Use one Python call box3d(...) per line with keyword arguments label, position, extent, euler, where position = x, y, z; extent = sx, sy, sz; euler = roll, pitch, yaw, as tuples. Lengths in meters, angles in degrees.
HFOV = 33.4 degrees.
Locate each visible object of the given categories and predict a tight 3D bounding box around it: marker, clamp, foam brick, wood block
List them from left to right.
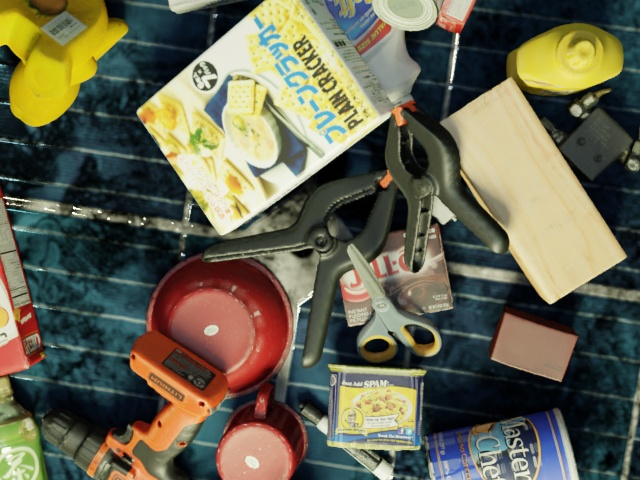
box3d(label="clamp", position=(-0.007, 0.001, 1.082), extent=(0.164, 0.036, 0.210), euler=(39, 87, 11))
box3d(label="marker", position=(0.026, 0.212, 1.137), extent=(0.121, 0.020, 0.020), euler=(38, 96, 2))
box3d(label="clamp", position=(0.103, -0.047, 1.041), extent=(0.120, 0.039, 0.171), euler=(-27, 88, 37))
box3d(label="wood block", position=(0.205, -0.050, 1.066), extent=(0.090, 0.091, 0.206), euler=(-33, 91, 6))
box3d(label="foam brick", position=(0.217, 0.106, 1.096), extent=(0.078, 0.051, 0.053), euler=(19, 97, 4))

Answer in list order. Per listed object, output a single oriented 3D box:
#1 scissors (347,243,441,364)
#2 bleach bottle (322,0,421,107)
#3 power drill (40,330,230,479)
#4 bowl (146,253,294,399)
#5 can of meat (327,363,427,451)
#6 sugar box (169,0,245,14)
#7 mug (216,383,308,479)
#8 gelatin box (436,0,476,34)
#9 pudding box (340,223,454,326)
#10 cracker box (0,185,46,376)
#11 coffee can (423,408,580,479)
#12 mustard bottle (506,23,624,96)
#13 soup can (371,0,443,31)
box3d(label="scissors", position=(0.049, 0.072, 1.068), extent=(0.096, 0.016, 0.201), euler=(-27, 135, 25))
box3d(label="bleach bottle", position=(0.042, -0.243, 1.083), extent=(0.102, 0.068, 0.251), euler=(-25, 95, 0))
box3d(label="power drill", position=(-0.190, 0.186, 1.110), extent=(0.184, 0.057, 0.188), euler=(31, 120, 3))
box3d(label="bowl", position=(-0.110, 0.094, 1.124), extent=(0.162, 0.055, 0.162), euler=(0, 94, 5))
box3d(label="can of meat", position=(0.057, 0.172, 1.104), extent=(0.102, 0.057, 0.084), euler=(3, 84, 0))
box3d(label="sugar box", position=(-0.124, -0.330, 1.099), extent=(0.093, 0.048, 0.176), euler=(-11, 92, 5))
box3d(label="mug", position=(-0.061, 0.208, 1.113), extent=(0.093, 0.081, 0.117), euler=(8, 95, 5))
box3d(label="gelatin box", position=(0.146, -0.255, 1.066), extent=(0.030, 0.073, 0.089), euler=(25, 96, 2))
box3d(label="pudding box", position=(0.076, 0.035, 1.110), extent=(0.113, 0.039, 0.090), euler=(-11, 92, 5))
box3d(label="cracker box", position=(-0.402, 0.047, 1.140), extent=(0.164, 0.072, 0.214), euler=(-14, 94, 7))
box3d(label="coffee can", position=(0.184, 0.234, 1.082), extent=(0.140, 0.102, 0.103), euler=(-12, 93, 6))
box3d(label="mustard bottle", position=(0.232, -0.169, 1.004), extent=(0.096, 0.191, 0.058), euler=(1, 95, 4))
box3d(label="soup can", position=(0.094, -0.263, 1.035), extent=(0.068, 0.068, 0.102), euler=(16, 64, 4))
